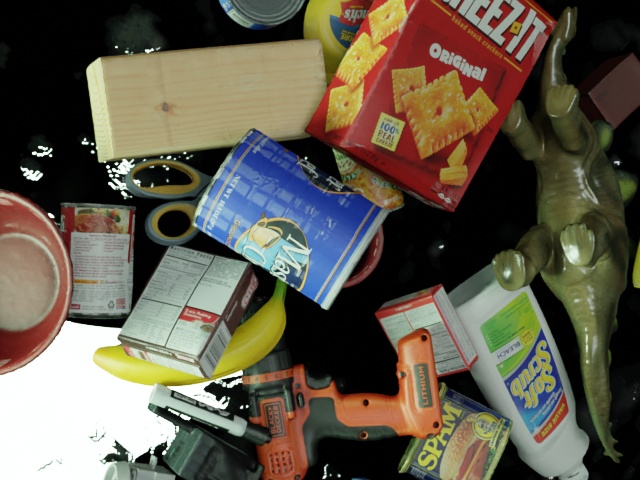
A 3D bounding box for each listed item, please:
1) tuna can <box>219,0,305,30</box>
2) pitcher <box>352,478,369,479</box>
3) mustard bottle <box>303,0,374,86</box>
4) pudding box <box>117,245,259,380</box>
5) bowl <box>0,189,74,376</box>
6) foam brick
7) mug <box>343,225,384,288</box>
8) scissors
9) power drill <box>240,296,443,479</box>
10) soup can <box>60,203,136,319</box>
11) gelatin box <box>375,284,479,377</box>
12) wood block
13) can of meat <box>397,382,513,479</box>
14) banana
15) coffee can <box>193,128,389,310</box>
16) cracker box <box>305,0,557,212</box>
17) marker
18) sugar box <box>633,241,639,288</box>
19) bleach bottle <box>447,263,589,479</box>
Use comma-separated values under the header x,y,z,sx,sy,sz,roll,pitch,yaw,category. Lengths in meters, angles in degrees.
x,y,z,sx,sy,sz,roll,pitch,yaw,category
-0.058,-0.250,1.042,0.086,0.034,0.086,0,90,-20,tuna can
0.036,0.366,1.033,0.242,0.145,0.149,-62,144,-12,pitcher
0.030,-0.222,1.058,0.096,0.058,0.191,13,87,-40,mustard bottle
-0.120,0.063,0.978,0.039,0.090,0.113,73,36,-50,pudding box
-0.281,0.037,0.933,0.162,0.055,0.162,-1,87,11,bowl
0.316,-0.159,1.166,0.078,0.051,0.053,-40,101,-15,foam brick
-0.007,0.001,1.036,0.117,0.082,0.093,-13,95,-19,mug
-0.088,-0.035,1.031,0.201,0.016,0.096,6,67,-20,scissors
0.019,0.136,1.037,0.187,0.057,0.184,-9,88,1,power drill
-0.204,0.018,0.974,0.068,0.069,0.102,2,90,-20,soup can
0.109,0.096,1.082,0.030,0.073,0.089,-41,105,-51,gelatin box
-0.103,-0.131,0.997,0.205,0.090,0.091,-8,94,-20,wood block
0.139,0.209,1.088,0.084,0.057,0.102,27,82,4,can of meat
-0.112,0.102,0.999,0.197,0.037,0.070,-20,60,-5,banana
-0.025,-0.018,0.935,0.140,0.103,0.102,32,79,2,coffee can
0.107,-0.153,0.993,0.164,0.072,0.214,27,92,-38,cracker box
-0.100,0.163,0.986,0.121,0.020,0.020,25,82,-14,marker
0.383,0.022,1.143,0.176,0.048,0.093,20,82,-56,sugar box
0.223,0.151,1.131,0.102,0.068,0.251,-34,103,-15,bleach bottle
